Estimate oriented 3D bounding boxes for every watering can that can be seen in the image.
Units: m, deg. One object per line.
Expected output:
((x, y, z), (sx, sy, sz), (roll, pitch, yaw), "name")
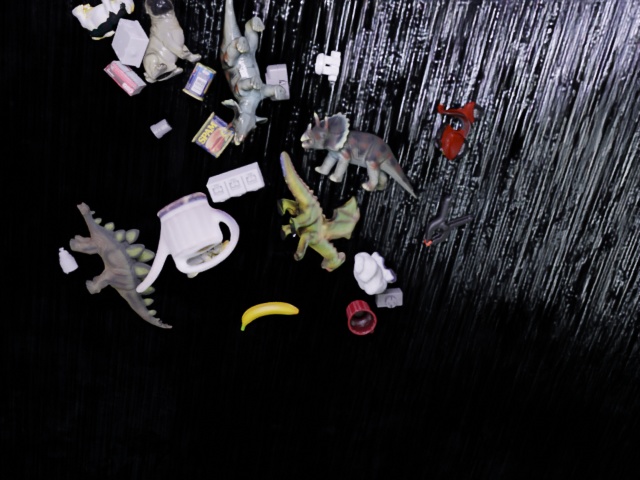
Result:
((-0.406, -0.001, 1.489), (0.347, 0.103, 0.226), (-24, 80, 4), "watering can")

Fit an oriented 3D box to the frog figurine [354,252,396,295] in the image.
((0.145, 0.104, 1.596), (0.121, 0.160, 0.139), (-25, 76, 34), "frog figurine")

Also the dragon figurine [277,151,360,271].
((0.005, -0.079, 1.572), (0.244, 0.124, 0.404), (-11, 112, -21), "dragon figurine")
